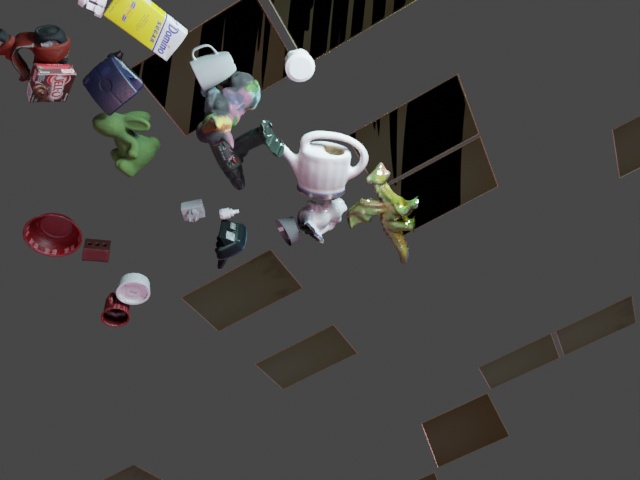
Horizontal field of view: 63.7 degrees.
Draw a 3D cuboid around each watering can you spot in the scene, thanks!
[{"bbox_3d":[-0.031,-0.234,1.565,0.348,0.106,0.219,6,127,-2],"label":"watering can"}]

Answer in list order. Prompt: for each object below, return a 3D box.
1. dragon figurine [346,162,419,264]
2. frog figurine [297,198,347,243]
[{"bbox_3d":[0.212,-0.076,1.765,0.243,0.125,0.401,6,126,4],"label":"dragon figurine"},{"bbox_3d":[0.005,-0.086,1.703,0.135,0.123,0.161,45,71,-28],"label":"frog figurine"}]
